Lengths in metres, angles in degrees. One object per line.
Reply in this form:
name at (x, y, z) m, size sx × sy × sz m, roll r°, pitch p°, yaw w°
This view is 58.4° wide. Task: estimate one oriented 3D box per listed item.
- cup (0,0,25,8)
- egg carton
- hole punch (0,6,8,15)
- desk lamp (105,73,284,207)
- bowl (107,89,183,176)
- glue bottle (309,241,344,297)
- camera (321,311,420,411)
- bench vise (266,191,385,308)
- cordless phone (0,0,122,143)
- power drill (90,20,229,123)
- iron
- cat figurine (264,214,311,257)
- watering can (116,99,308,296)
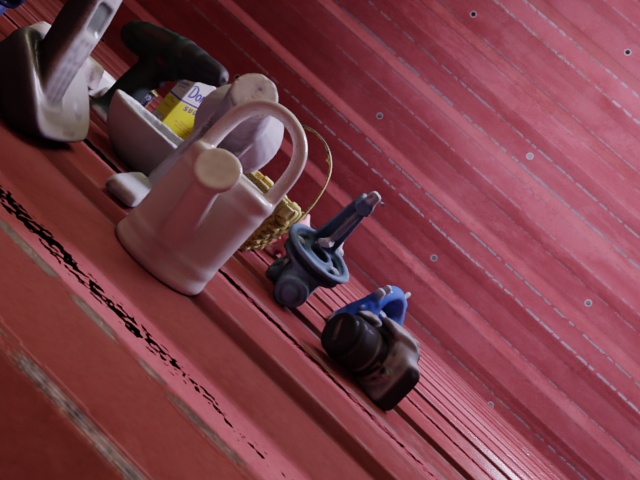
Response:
cup at (-0.431, -0.306, 0.689) m, size 0.091 × 0.095 × 0.118 m, roll 45°, pitch 3°, yaw 41°
egg carton at (-0.410, -0.283, 0.911) m, size 0.107 × 0.069 × 0.150 m, roll 42°, pitch 3°, yaw -10°
hole punch at (-0.478, -0.354, 0.789) m, size 0.109 × 0.091 × 0.101 m, roll 42°, pitch 3°, yaw -27°
desk lamp at (-0.132, -0.111, 0.711) m, size 0.118 × 0.213 × 0.203 m, roll 42°, pitch 3°, yaw -9°
bowl at (-0.255, -0.139, 0.849) m, size 0.167 × 0.074 × 0.167 m, roll 43°, pitch 3°, yaw -2°
glue bottle at (0.007, 0.025, 1.062) m, size 0.078 × 0.173 × 0.037 m, roll 41°, pitch 3°, yaw -39°
camera at (0.066, 0.145, 0.812) m, size 0.137 × 0.100 × 0.142 m, roll 41°, pitch 3°, yaw -33°
bench vise at (0.000, -0.004, 0.912) m, size 0.122 × 0.219 × 0.207 m, roll 42°, pitch 3°, yaw -26°
cordless phone at (-0.249, -0.193, 0.595) m, size 0.094 × 0.185 × 0.147 m, roll 42°, pitch 3°, yaw -9°
power drill at (-0.293, -0.275, 1.002) m, size 0.229 × 0.208 × 0.076 m, roll 44°, pitch 3°, yaw 19°
iron at (0.106, 0.137, 1.084) m, size 0.118 × 0.141 × 0.259 m, roll 44°, pitch 3°, yaw 21°
cat figurine at (-0.053, -0.002, 1.207) m, size 0.067 × 0.117 × 0.128 m, roll 43°, pitch 3°, yaw 3°
watering can at (-0.090, -0.047, 0.542) m, size 0.101 × 0.194 × 0.172 m, roll 42°, pitch 3°, yaw -23°
